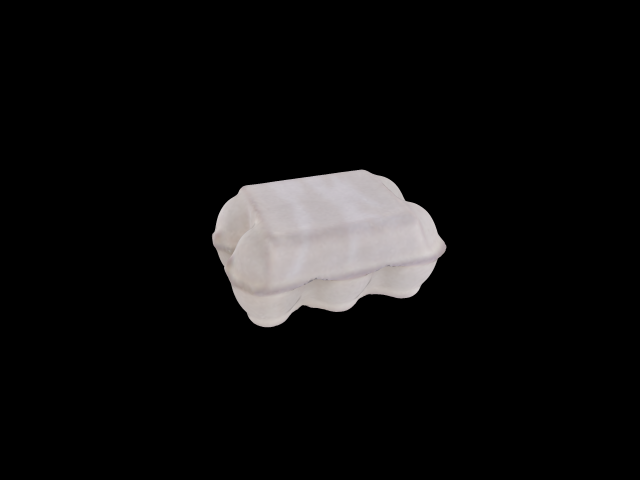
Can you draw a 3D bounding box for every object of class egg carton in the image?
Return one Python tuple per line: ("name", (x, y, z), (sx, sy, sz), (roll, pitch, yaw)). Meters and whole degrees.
("egg carton", (0.004, 0.001, 0.400), (0.150, 0.069, 0.107), (-11, 32, -18))
